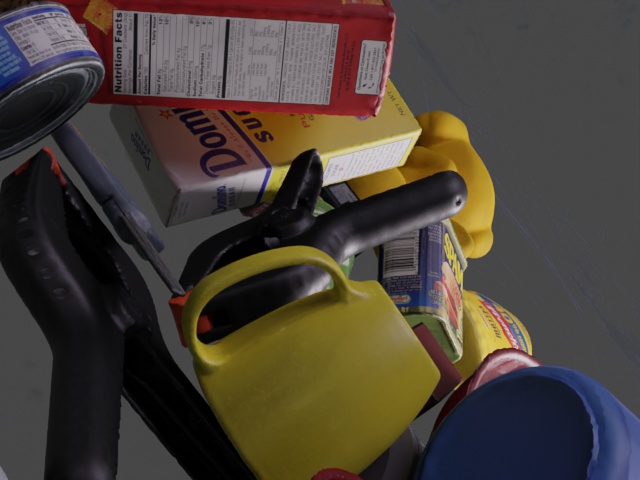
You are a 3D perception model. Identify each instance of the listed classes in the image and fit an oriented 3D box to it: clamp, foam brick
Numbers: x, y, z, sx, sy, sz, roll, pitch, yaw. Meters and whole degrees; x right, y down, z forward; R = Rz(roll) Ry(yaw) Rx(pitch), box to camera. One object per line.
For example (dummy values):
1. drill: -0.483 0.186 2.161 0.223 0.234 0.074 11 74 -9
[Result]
1. clamp: -0.089 0.047 0.474 0.164 0.036 0.210 44 13 -54
2. clamp: -0.004 0.001 0.558 0.171 0.120 0.039 -47 125 -41
3. foam brick: 0.054 0.094 0.716 0.051 0.053 0.078 54 17 9

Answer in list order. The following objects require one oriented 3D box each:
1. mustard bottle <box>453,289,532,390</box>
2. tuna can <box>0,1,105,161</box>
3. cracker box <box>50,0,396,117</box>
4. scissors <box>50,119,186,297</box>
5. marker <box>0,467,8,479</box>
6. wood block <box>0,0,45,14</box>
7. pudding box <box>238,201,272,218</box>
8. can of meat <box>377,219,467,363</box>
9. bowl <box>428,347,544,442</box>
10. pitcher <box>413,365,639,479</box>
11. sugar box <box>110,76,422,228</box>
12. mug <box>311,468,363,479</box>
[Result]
1. mustard bottle: 0.141 0.089 0.935 0.191 0.058 0.096 20 36 -60
2. tuna can: -0.142 -0.070 0.491 0.034 0.086 0.086 54 18 3
3. cracker box: -0.074 -0.137 0.630 0.213 0.072 0.164 2 32 -8
4. scissors: -0.084 0.001 0.511 0.202 0.016 0.096 46 -9 47
5. marker: -0.130 0.063 0.367 0.121 0.020 0.020 54 18 8
6. wood block: -0.214 -0.180 0.523 0.090 0.090 0.206 29 28 -52
7. pudding box: -0.040 -0.084 0.768 0.113 0.090 0.039 59 17 23
8. can of meat: 0.076 0.039 0.801 0.102 0.057 0.084 58 31 -55
9. bowl: 0.116 0.154 0.692 0.161 0.055 0.162 24 57 -44
10. pitcher: 0.151 0.174 0.503 0.242 0.145 0.149 43 0 -30
11. sugar box: -0.033 -0.075 0.677 0.175 0.048 0.093 -16 62 -30
12. mug: 0.002 0.150 0.421 0.093 0.082 0.117 58 19 20
